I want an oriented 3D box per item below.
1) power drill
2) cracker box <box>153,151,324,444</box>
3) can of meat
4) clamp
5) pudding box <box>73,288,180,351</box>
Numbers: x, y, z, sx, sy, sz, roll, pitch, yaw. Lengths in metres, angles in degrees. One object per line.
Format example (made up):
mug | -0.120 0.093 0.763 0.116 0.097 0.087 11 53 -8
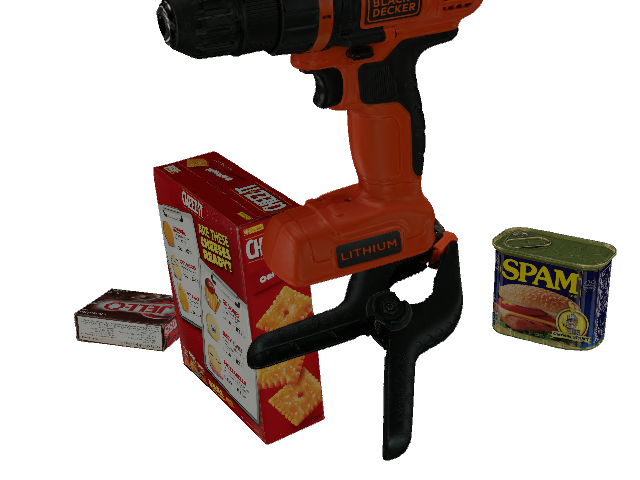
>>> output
power drill | 0.004 -0.069 0.589 0.184 0.188 0.057 -14 36 -21
cracker box | -0.071 0.047 0.947 0.072 0.214 0.164 -19 30 -27
can of meat | 0.199 0.042 0.925 0.102 0.084 0.057 13 26 31
clamp | 0.033 0.053 0.716 0.120 0.171 0.039 28 -35 6
pudding box | -0.211 0.090 1.226 0.114 0.039 0.090 3 16 17
